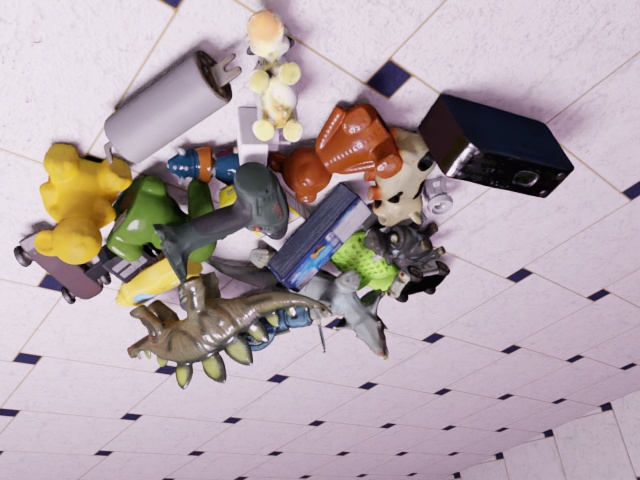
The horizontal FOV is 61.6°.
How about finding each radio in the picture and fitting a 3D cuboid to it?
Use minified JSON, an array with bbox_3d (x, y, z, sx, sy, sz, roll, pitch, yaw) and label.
[{"bbox_3d":[0.283,-0.146,0.856,0.229,0.131,0.073,7,137,-24],"label":"radio"}]

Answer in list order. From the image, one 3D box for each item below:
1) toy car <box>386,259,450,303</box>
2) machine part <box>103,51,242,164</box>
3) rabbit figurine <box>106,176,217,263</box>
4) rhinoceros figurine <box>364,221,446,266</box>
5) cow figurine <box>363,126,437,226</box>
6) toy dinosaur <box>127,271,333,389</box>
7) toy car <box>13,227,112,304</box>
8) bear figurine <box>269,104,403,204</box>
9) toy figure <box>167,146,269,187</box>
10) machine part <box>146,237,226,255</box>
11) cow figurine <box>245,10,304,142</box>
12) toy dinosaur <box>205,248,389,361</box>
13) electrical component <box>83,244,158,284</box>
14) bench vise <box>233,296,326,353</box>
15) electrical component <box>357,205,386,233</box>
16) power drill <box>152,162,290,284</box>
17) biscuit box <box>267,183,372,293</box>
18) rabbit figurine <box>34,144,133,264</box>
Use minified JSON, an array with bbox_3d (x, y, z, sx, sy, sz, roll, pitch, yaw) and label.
[{"bbox_3d":[0.212,0.084,1.153,0.201,0.056,0.073,-5,133,-48],"label":"toy car"},{"bbox_3d":[-0.206,-0.177,0.728,0.243,0.079,0.079,-27,141,21],"label":"machine part"},{"bbox_3d":[-0.238,-0.033,0.886,0.170,0.121,0.159,30,109,-35],"label":"rabbit figurine"},{"bbox_3d":[0.165,0.005,1.059,0.112,0.073,0.190,-27,157,37],"label":"rhinoceros figurine"},{"bbox_3d":[0.144,-0.098,0.927,0.127,0.085,0.194,6,139,-13],"label":"cow figurine"},{"bbox_3d":[-0.199,0.160,1.003,0.472,0.198,0.105,-26,180,27],"label":"toy dinosaur"},{"bbox_3d":[-0.461,0.044,0.970,0.089,0.053,0.201,-28,142,-4],"label":"toy car"},{"bbox_3d":[0.015,-0.123,0.825,0.196,0.132,0.120,-30,112,17],"label":"bear figurine"},{"bbox_3d":[-0.158,-0.114,0.840,0.154,0.064,0.058,3,179,-12],"label":"toy figure"},{"bbox_3d":[-0.243,-0.008,0.975,0.139,0.039,0.084,-14,148,0],"label":"machine part"},{"bbox_3d":[-0.061,-0.221,0.711,0.068,0.098,0.167,-4,124,-3],"label":"cow figurine"},{"bbox_3d":[-0.027,0.098,1.081,0.405,0.131,0.192,22,171,16],"label":"toy dinosaur"},{"bbox_3d":[-0.364,0.040,0.965,0.119,0.048,0.074,-36,142,-8],"label":"electrical component"},{"bbox_3d":[-0.116,0.179,1.150,0.224,0.128,0.240,1,179,23],"label":"bench vise"},{"bbox_3d":[0.101,-0.044,1.034,0.094,0.021,0.063,-14,143,4],"label":"electrical component"},{"bbox_3d":[-0.138,-0.015,0.821,0.207,0.086,0.232,-23,160,-14],"label":"power drill"},{"bbox_3d":[-0.002,-0.003,0.956,0.202,0.063,0.059,-47,139,0],"label":"biscuit box"},{"bbox_3d":[-0.366,-0.033,0.796,0.122,0.173,0.162,18,130,-39],"label":"rabbit figurine"}]
